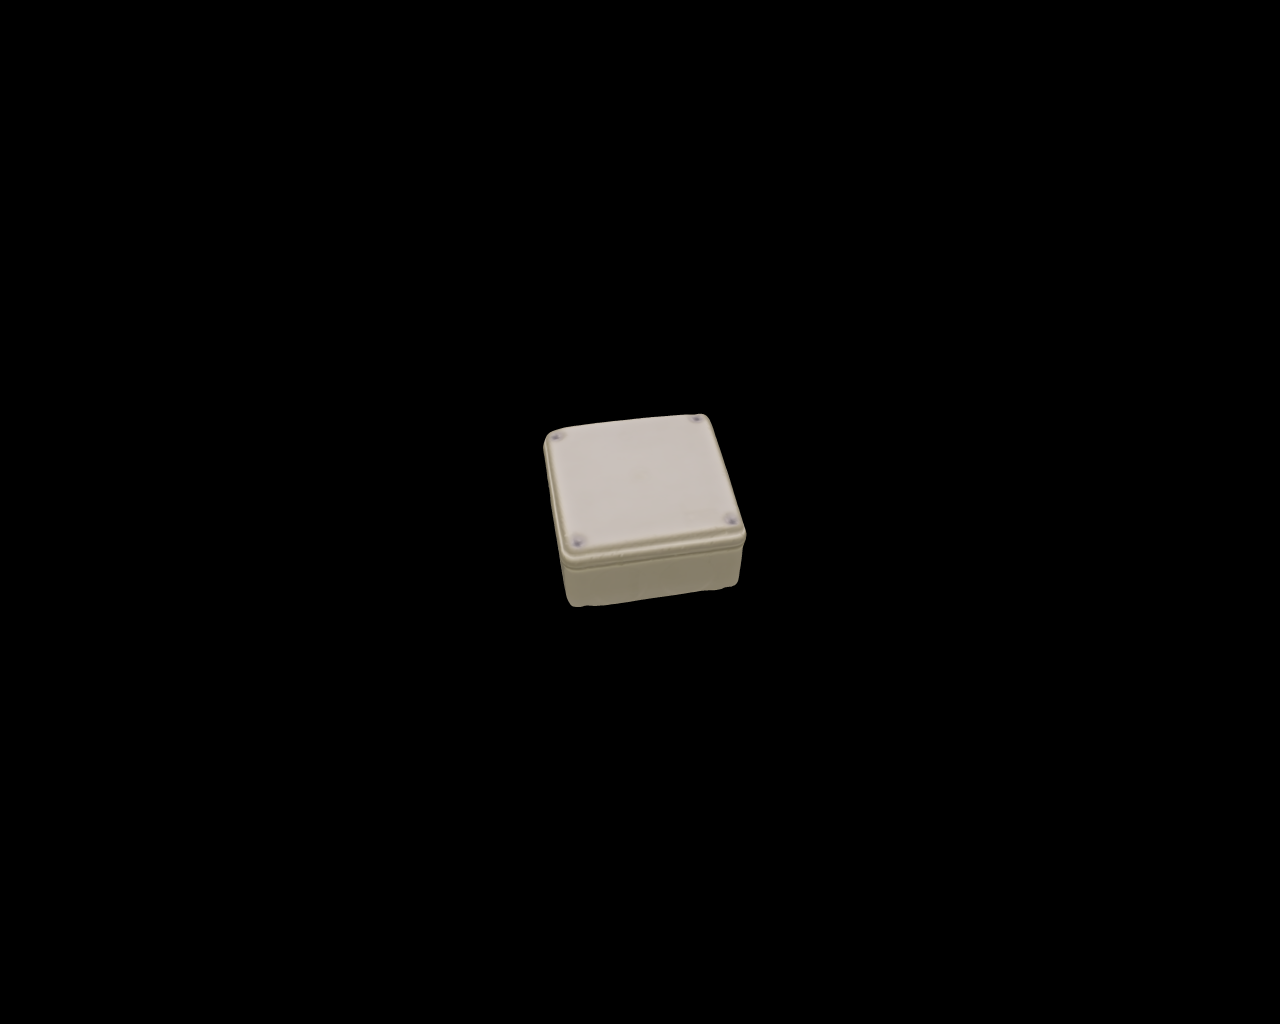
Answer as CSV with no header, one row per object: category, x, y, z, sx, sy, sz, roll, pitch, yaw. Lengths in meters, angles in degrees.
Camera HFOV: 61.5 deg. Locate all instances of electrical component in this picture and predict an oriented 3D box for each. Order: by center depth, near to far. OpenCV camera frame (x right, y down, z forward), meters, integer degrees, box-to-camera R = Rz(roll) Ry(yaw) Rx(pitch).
electrical component,0.001,-0.003,0.650,0.109,0.109,0.056,-7,-43,-7
